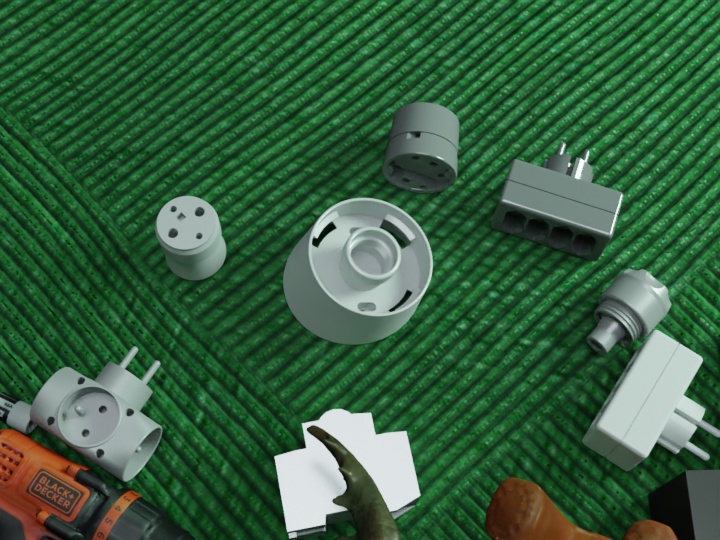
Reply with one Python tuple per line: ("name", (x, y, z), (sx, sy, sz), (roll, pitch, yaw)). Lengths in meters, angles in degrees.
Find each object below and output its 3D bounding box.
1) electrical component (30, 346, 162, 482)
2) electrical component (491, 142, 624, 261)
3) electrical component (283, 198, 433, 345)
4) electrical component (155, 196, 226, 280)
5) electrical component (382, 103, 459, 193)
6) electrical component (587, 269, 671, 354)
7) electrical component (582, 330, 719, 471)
("electrical component", (-0.167, 0.088, 0.724), (0.077, 0.044, 0.079), (30, 71, 10))
("electrical component", (0.149, -0.059, 0.790), (0.083, 0.047, 0.075), (18, 69, 6))
("electrical component", (0.000, 0.000, 0.766), (0.099, 0.064, 0.099), (6, 66, -14))
("electrical component", (-0.120, -0.023, 0.764), (0.045, 0.055, 0.045), (0, 69, -1))
("electrical component", (0.047, -0.091, 0.797), (0.055, 0.055, 0.047), (8, 64, 2))
("electrical component", (0.185, 0.032, 0.756), (0.043, 0.043, 0.062), (41, 74, 14))
("electrical component", (0.207, 0.099, 0.728), (0.076, 0.047, 0.083), (33, 71, 11))
